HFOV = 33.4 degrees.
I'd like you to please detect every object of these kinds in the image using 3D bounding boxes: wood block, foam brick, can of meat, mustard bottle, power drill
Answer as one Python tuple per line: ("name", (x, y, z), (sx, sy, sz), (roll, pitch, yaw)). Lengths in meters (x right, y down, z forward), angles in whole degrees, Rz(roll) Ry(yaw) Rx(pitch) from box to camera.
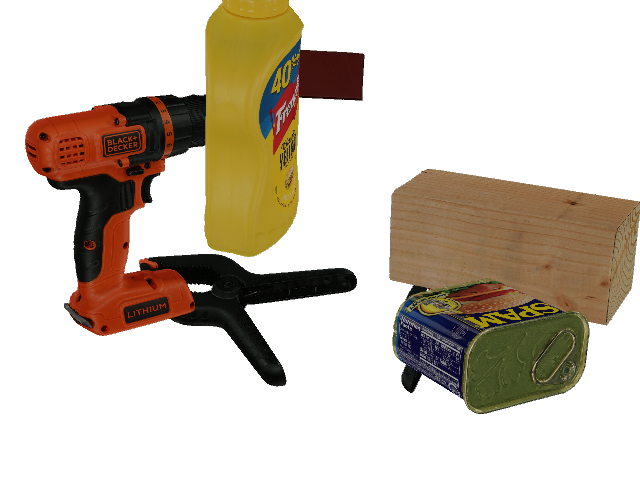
("wood block", (0.175, 0.001, 0.978), (0.206, 0.090, 0.090), (11, 24, 27))
("foam brick", (0.003, -0.180, 1.161), (0.078, 0.051, 0.053), (0, 11, -16))
("can of meat", (0.110, 0.066, 0.706), (0.101, 0.057, 0.084), (-8, 20, -30))
("mustard bottle", (-0.042, -0.091, 0.681), (0.058, 0.192, 0.096), (13, 36, 13))
("power drill", (-0.147, -0.026, 0.887), (0.184, 0.188, 0.057), (-14, 23, -32))

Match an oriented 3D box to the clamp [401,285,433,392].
("clamp", (0.146, 0.098, 1.169), (0.120, 0.171, 0.039), (6, -44, -5))

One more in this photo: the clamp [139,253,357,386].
("clamp", (-0.087, 0.062, 1.024), (0.210, 0.036, 0.164), (12, 38, 15))
